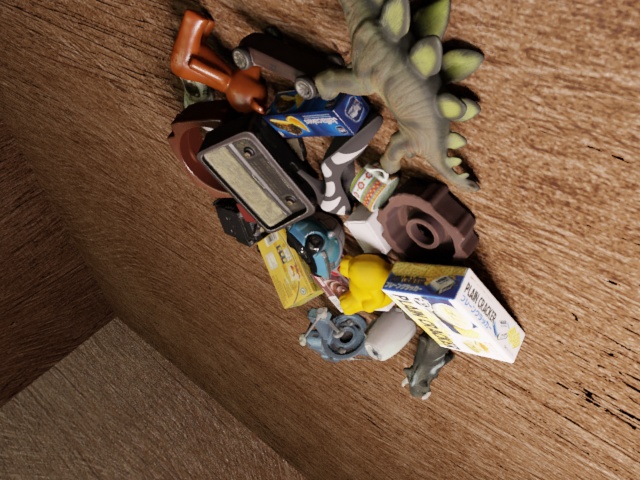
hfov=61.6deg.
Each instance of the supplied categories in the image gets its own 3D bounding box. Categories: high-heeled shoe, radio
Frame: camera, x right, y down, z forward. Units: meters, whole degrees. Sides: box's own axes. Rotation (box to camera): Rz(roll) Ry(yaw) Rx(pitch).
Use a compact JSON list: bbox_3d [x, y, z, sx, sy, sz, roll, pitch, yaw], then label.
[{"bbox_3d":[0.064,-0.119,0.943,0.145,0.086,0.249,35,146,-21],"label":"high-heeled shoe"},{"bbox_3d":[-0.109,-0.124,1.021,0.131,0.073,0.229,-20,130,28],"label":"radio"}]

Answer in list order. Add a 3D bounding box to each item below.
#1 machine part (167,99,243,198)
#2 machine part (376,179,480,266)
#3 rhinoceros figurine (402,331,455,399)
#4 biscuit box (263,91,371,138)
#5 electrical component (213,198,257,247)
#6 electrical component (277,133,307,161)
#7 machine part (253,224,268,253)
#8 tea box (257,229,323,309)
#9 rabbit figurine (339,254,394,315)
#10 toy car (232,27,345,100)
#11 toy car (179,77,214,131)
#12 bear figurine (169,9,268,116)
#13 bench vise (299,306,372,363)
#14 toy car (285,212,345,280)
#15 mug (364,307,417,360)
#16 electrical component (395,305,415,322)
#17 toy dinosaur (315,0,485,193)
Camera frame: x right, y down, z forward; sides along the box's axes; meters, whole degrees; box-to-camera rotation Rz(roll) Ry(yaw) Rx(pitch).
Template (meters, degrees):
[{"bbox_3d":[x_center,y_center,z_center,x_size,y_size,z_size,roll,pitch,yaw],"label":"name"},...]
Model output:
[{"bbox_3d":[-0.197,-0.187,1.120,0.201,0.087,0.201,2,137,30],"label":"machine part"},{"bbox_3d":[0.182,-0.020,0.911,0.180,0.056,0.179,32,148,23],"label":"machine part"},{"bbox_3d":[0.227,0.258,1.122,0.073,0.112,0.190,30,138,24],"label":"rhinoceros figurine"},{"bbox_3d":[-0.010,-0.213,0.901,0.203,0.059,0.062,11,155,50],"label":"biscuit box"},{"bbox_3d":[-0.199,-0.049,1.364,0.134,0.058,0.114,20,142,39],"label":"electrical component"},{"bbox_3d":[-0.066,-0.186,1.051,0.078,0.045,0.102,-9,125,23],"label":"electrical component"},{"bbox_3d":[-0.125,-0.013,1.285,0.138,0.084,0.039,109,143,-60],"label":"machine part"},{"bbox_3d":[-0.061,0.057,1.213,0.098,0.068,0.169,-31,76,34],"label":"tea box"},{"bbox_3d":[0.105,0.081,1.030,0.163,0.122,0.173,9,160,15],"label":"rabbit figurine"},{"bbox_3d":[-0.050,-0.283,0.869,0.202,0.089,0.053,31,146,24],"label":"toy car"},{"bbox_3d":[-0.257,-0.314,1.129,0.074,0.056,0.201,31,146,26],"label":"toy car"},{"bbox_3d":[-0.168,-0.315,0.981,0.196,0.120,0.131,24,106,-7],"label":"bear figurine"},{"bbox_3d":[0.027,0.222,1.307,0.224,0.129,0.240,13,153,34],"label":"bench vise"},{"bbox_3d":[-0.002,-0.003,1.117,0.162,0.103,0.109,46,158,35],"label":"toy car"},{"bbox_3d":[0.139,0.207,1.177,0.110,0.107,0.080,11,132,43],"label":"mug"},{"bbox_3d":[0.191,0.140,1.118,0.094,0.021,0.063,8,132,49],"label":"electrical component"},{"bbox_3d":[0.097,-0.241,0.723,0.471,0.105,0.199,48,144,-18],"label":"toy dinosaur"}]
